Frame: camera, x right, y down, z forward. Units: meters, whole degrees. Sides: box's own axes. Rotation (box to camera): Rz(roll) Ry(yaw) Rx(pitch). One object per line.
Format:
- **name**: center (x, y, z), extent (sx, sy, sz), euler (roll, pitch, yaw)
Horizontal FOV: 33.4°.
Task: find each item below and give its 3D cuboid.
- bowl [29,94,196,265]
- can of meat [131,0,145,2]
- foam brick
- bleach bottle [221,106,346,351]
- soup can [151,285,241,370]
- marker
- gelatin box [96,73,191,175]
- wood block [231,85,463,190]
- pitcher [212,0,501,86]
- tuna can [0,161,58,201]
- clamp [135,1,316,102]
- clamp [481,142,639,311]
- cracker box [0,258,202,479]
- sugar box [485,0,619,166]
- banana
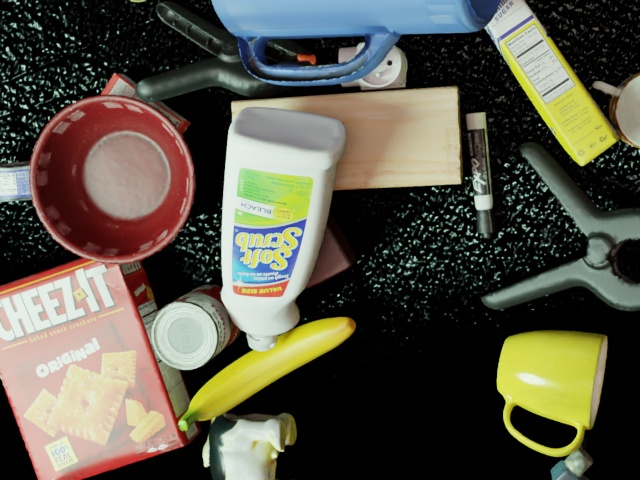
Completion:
- **bowl**: center (-0.194, -0.060, 1.032), extent (0.162, 0.055, 0.162), euler (1, 98, 6)
- **can of meat**: center (-0.206, -0.279, 1.024), extent (0.102, 0.084, 0.057), euler (40, 101, 2)
- **foam brick**: center (-0.007, 0.001, 1.044), extent (0.051, 0.053, 0.078), euler (-31, 91, 11)
- **bleach bottle**: center (-0.039, 0.004, 0.973), extent (0.102, 0.068, 0.251), euler (10, 128, 6)
- **soup can**: center (-0.119, 0.085, 1.048), extent (0.068, 0.102, 0.068), euler (1, 96, 9)
- **marker**: center (0.155, -0.062, 1.027), extent (0.020, 0.020, 0.121), euler (-5, 97, 10)
- **gelatin box**: center (-0.186, -0.113, 1.069), extent (0.089, 0.030, 0.073), euler (35, 100, 1)
- **wood block**: center (0.029, -0.094, 1.007), extent (0.206, 0.090, 0.090), euler (-2, 96, 10)
- **pitcher**: center (0.031, -0.227, 0.927), extent (0.243, 0.144, 0.149), euler (8, 137, 30)
- **tuna can**: center (-0.296, -0.060, 1.066), extent (0.086, 0.086, 0.034), euler (-2, 98, 9)
- **clamp**: center (-0.090, -0.183, 1.030), extent (0.171, 0.039, 0.120), euler (1, 64, -6)
- **clamp**: center (0.253, 0.018, 0.987), extent (0.210, 0.036, 0.165), euler (25, 105, 27)
- **cracker box**: center (-0.236, 0.128, 1.088), extent (0.164, 0.072, 0.214), euler (-18, 93, 10)
- **sugar box**: center (0.202, -0.152, 0.970), extent (0.048, 0.093, 0.176), euler (-37, 90, 11)
- **banana**: center (-0.053, 0.130, 1.061), extent (0.197, 0.070, 0.037), euler (-33, 109, -3)
